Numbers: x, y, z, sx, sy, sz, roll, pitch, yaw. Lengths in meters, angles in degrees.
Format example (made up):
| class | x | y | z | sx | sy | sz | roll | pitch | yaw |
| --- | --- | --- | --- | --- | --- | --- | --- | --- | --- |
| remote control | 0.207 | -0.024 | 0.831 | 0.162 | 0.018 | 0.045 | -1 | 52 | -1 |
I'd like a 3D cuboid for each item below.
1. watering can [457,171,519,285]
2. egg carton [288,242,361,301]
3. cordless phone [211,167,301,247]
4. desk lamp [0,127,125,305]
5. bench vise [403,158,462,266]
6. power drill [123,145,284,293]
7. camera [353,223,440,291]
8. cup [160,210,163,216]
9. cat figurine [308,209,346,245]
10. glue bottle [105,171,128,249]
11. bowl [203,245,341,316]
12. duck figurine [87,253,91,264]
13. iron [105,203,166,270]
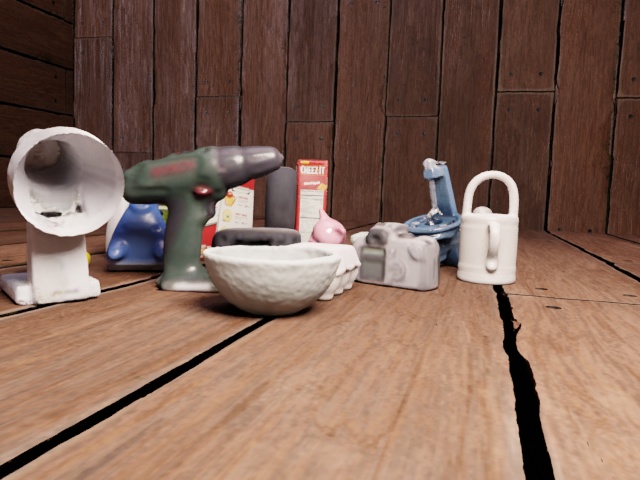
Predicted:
| class | x | y | z | sx | sy | sz | roll | pitch | yaw |
| --- | --- | --- | --- | --- | --- | --- | --- | --- | --- |
| watering can | 0.296 | -0.025 | 1.016 | 0.101 | 0.194 | 0.172 | 1 | 5 | -14 |
| egg carton | -0.005 | 0.042 | 0.832 | 0.107 | 0.069 | 0.151 | 4 | 5 | 17 |
| cordless phone | -0.103 | -0.029 | 0.945 | 0.148 | 0.185 | 0.094 | 0 | 5 | -19 |
| desk lamp | -0.329 | -0.031 | 0.703 | 0.118 | 0.213 | 0.202 | -2 | 6 | -39 |
| bench vise | 0.247 | -0.053 | 1.179 | 0.121 | 0.220 | 0.208 | 5 | 6 | 33 |
| power drill | -0.169 | -0.033 | 0.824 | 0.229 | 0.208 | 0.075 | 2 | 5 | 1 |
| camera | 0.143 | 0.022 | 0.954 | 0.142 | 0.101 | 0.137 | 6 | 6 | 37 |
| cup | -0.388 | -0.020 | 1.244 | 0.092 | 0.095 | 0.117 | 1 | 5 | -13 |
| cat figurine | 0.009 | 0.004 | 1.006 | 0.067 | 0.118 | 0.127 | 1 | 5 | -8 |
| glue bottle | -0.390 | -0.051 | 1.139 | 0.037 | 0.173 | 0.078 | 4 | 5 | 16 |
| bowl | -0.058 | 0.050 | 0.691 | 0.167 | 0.075 | 0.167 | 2 | 5 | 0 |
| duck figurine | -0.436 | 0.004 | 0.985 | 0.078 | 0.086 | 0.104 | 0 | 5 | -21 |
| iron | -0.312 | -0.023 | 1.033 | 0.119 | 0.141 | 0.258 | 1 | 5 | -12 |
